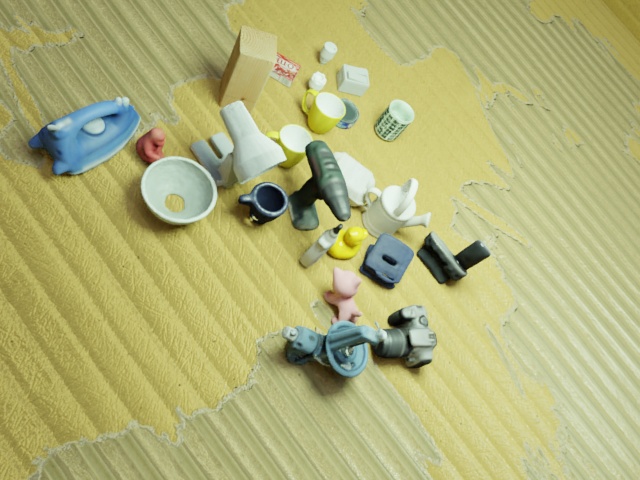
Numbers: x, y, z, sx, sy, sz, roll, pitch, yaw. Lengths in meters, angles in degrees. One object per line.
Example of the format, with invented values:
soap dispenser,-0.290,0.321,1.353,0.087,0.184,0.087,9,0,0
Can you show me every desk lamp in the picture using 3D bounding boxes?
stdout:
desk lamp,-0.188,-0.204,1.313,0.118,0.213,0.203,-32,81,-34

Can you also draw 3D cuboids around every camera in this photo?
camera,0.196,0.225,1.351,0.137,0.100,0.143,4,64,-24

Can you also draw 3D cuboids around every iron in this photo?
iron,-0.485,-0.252,1.237,0.118,0.141,0.259,47,55,3

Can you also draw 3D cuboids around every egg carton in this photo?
egg carton,0.072,-0.160,1.505,0.150,0.069,0.107,35,55,-6

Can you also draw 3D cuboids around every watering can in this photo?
watering can,0.200,-0.086,1.454,0.173,0.193,0.101,11,61,-21

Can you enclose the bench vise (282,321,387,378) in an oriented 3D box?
bench vise,0.032,0.225,1.199,0.208,0.219,0.121,2,65,-25

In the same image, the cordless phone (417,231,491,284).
cordless phone,0.352,0.021,1.479,0.147,0.184,0.094,49,55,4

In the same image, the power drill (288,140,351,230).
power drill,-0.002,-0.108,1.358,0.076,0.208,0.229,-3,67,-27

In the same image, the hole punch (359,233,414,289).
hole punch,0.169,0.054,1.431,0.109,0.091,0.101,31,56,-9

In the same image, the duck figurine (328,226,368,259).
duck figurine,0.071,-0.002,1.414,0.105,0.086,0.077,-15,72,-31

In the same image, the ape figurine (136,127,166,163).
ape figurine,-0.377,-0.221,1.304,0.076,0.092,0.078,30,56,-9

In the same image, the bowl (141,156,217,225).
bowl,-0.319,-0.098,1.281,0.168,0.074,0.167,11,61,-21

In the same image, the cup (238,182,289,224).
cup,-0.143,-0.077,1.343,0.118,0.094,0.091,0,65,-26

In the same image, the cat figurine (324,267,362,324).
cat figurine,0.063,0.127,1.326,0.067,0.117,0.127,-11,71,-30

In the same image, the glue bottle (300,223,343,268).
glue bottle,0.012,0.005,1.329,0.037,0.173,0.078,45,55,1
